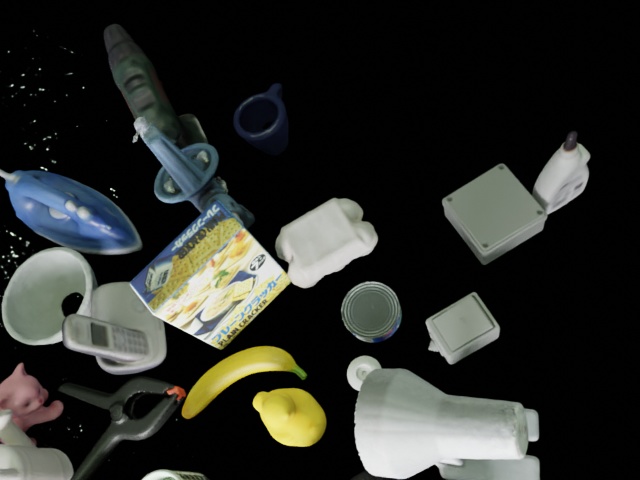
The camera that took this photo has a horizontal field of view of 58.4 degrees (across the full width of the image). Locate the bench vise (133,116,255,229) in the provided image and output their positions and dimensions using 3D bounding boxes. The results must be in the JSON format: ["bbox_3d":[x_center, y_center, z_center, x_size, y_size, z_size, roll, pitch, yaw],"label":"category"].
[{"bbox_3d":[-0.190,-0.102,0.897,0.206,0.220,0.121,25,76,23],"label":"bench vise"}]

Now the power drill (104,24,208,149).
[{"bbox_3d":[-0.279,-0.231,0.982,0.075,0.209,0.229,-30,63,1],"label":"power drill"}]

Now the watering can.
[{"bbox_3d":[-0.448,0.330,0.796,0.101,0.194,0.172,-33,63,0],"label":"watering can"}]

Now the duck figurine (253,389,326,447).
[{"bbox_3d":[-0.045,0.240,0.787,0.104,0.086,0.077,22,75,23],"label":"duck figurine"}]

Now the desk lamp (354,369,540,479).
[{"bbox_3d":[0.157,0.222,0.668,0.202,0.214,0.118,0,67,15],"label":"desk lamp"}]

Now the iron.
[{"bbox_3d":[-0.436,-0.057,0.988,0.257,0.142,0.119,20,74,22],"label":"iron"}]

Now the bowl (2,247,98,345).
[{"bbox_3d":[-0.435,0.101,0.958,0.167,0.075,0.167,-6,66,13],"label":"bowl"}]

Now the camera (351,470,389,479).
[{"bbox_3d":[0.039,0.357,0.705,0.137,0.101,0.143,-33,63,0],"label":"camera"}]

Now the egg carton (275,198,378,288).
[{"bbox_3d":[0.008,0.003,0.883,0.150,0.069,0.107,-31,63,1],"label":"egg carton"}]

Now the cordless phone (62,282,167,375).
[{"bbox_3d":[-0.314,0.119,0.855,0.094,0.185,0.147,-23,63,5],"label":"cordless phone"}]

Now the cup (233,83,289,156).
[{"bbox_3d":[-0.085,-0.199,0.980,0.091,0.095,0.118,17,73,21],"label":"cup"}]

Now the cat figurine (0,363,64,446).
[{"bbox_3d":[-0.464,0.259,0.874,0.067,0.118,0.128,27,77,24],"label":"cat figurine"}]

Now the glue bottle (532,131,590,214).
[{"bbox_3d":[0.333,-0.098,0.780,0.078,0.173,0.037,-32,63,0],"label":"glue bottle"}]
